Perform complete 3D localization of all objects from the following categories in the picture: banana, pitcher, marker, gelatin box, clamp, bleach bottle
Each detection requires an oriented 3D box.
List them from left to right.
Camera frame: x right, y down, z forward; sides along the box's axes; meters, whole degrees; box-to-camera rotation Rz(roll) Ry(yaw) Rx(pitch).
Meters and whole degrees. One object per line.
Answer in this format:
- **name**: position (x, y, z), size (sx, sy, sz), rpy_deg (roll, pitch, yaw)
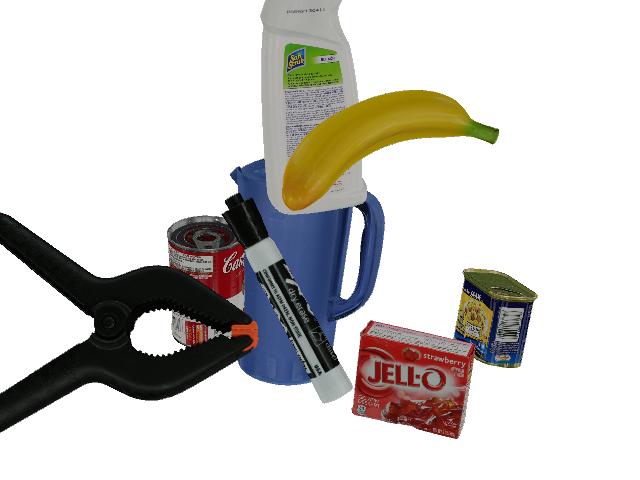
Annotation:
- **clamp**: position (-0.149, 0.052, 0.738), size (0.210, 0.164, 0.036), rpy_deg (-4, -20, -4)
- **marker**: position (-0.019, 0.030, 0.570), size (0.020, 0.121, 0.020), rpy_deg (-28, 2, 1)
- **pitcher**: position (-0.024, 0.035, 1.185), size (0.144, 0.243, 0.149), rpy_deg (-2, 19, -18)
- **bleach bottle**: position (-0.005, -0.150, 1.009), size (0.102, 0.251, 0.068), rpy_deg (-9, 32, -15)
- **banana**: position (0.039, -0.073, 0.763), size (0.197, 0.037, 0.070), rpy_deg (-22, 42, -32)
- **gelatin box**: position (0.072, 0.109, 0.838), size (0.089, 0.073, 0.030), rpy_deg (11, 23, 15)

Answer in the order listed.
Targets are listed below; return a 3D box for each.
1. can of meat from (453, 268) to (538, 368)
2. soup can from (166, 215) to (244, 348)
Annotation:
- **can of meat**: position (0.193, 0.087, 1.194), size (0.057, 0.084, 0.102), rpy_deg (4, 14, -19)
- **soup can**: position (-0.101, 0.038, 0.950), size (0.068, 0.102, 0.068), rpy_deg (2, 26, -1)
